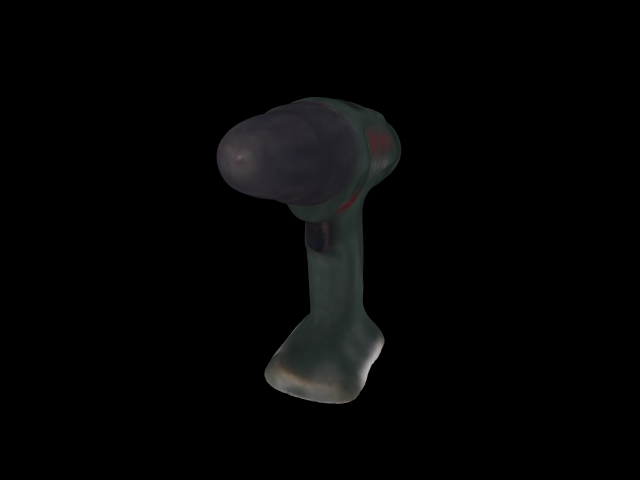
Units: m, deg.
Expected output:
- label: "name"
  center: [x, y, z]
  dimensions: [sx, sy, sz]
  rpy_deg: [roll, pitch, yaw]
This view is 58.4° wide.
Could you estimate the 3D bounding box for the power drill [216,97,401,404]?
- label: "power drill"
  center: [0.004, 0.001, 0.400]
  dimensions: [0.075, 0.208, 0.230]
  rpy_deg: [8, 26, 18]
